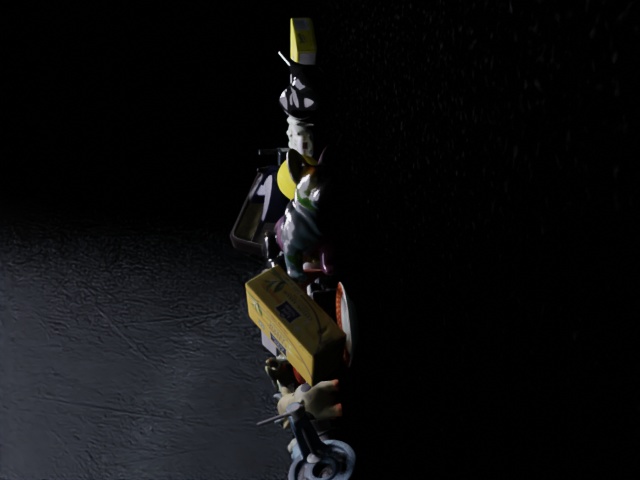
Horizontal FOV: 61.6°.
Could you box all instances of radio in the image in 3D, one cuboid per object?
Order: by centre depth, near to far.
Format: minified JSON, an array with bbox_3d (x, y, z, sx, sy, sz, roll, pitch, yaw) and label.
[{"bbox_3d":[-0.139,-0.070,1.450,0.073,0.131,0.229,98,-168,-70],"label":"radio"}]

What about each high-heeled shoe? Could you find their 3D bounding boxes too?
[{"bbox_3d":[-0.012,-0.248,0.985,0.145,0.086,0.248,51,179,19],"label":"high-heeled shoe"}]

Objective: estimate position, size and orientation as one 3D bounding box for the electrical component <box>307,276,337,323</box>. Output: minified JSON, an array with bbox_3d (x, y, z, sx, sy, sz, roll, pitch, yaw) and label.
[{"bbox_3d":[0.011,0.133,0.953,0.115,0.058,0.134,135,131,-77],"label":"electrical component"}]

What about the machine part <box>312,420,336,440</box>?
[{"bbox_3d":[-0.006,0.429,1.162,0.243,0.079,0.079,-131,37,-80],"label":"machine part"}]

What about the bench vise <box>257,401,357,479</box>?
[{"bbox_3d":[-0.011,0.367,0.933,0.224,0.129,0.240,-132,20,-66],"label":"bench vise"}]

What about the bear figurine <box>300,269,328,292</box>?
[{"bbox_3d":[-0.037,0.156,1.074,0.120,0.132,0.195,-174,86,-66],"label":"bear figurine"}]

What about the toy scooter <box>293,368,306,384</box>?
[{"bbox_3d":[-0.021,0.254,1.206,0.135,0.075,0.183,-143,54,-81],"label":"toy scooter"}]

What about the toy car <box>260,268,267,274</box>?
[{"bbox_3d":[-0.093,0.050,1.375,0.202,0.053,0.089,-64,-36,-25],"label":"toy car"}]

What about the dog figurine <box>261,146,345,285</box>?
[{"bbox_3d":[-0.026,-0.049,0.900,0.192,0.108,0.219,25,118,56],"label":"dog figurine"}]

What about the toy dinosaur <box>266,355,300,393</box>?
[{"bbox_3d":[-0.062,0.344,1.449,0.404,0.131,0.192,89,175,-73],"label":"toy dinosaur"}]

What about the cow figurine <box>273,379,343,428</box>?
[{"bbox_3d":[-0.028,0.337,1.102,0.194,0.127,0.085,110,158,-68],"label":"cow figurine"}]

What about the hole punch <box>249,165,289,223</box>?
[{"bbox_3d":[-0.080,-0.098,1.182,0.115,0.142,0.092,-58,45,35],"label":"hole punch"}]

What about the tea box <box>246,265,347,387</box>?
[{"bbox_3d":[-0.040,0.131,0.837,0.170,0.068,0.098,41,148,30],"label":"tea box"}]

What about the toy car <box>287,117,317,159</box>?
[{"bbox_3d":[-0.043,-0.223,1.164,0.202,0.056,0.073,-113,20,-67],"label":"toy car"}]

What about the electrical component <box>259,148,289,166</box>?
[{"bbox_3d":[-0.080,-0.185,1.235,0.075,0.119,0.047,-120,27,-68],"label":"electrical component"}]
